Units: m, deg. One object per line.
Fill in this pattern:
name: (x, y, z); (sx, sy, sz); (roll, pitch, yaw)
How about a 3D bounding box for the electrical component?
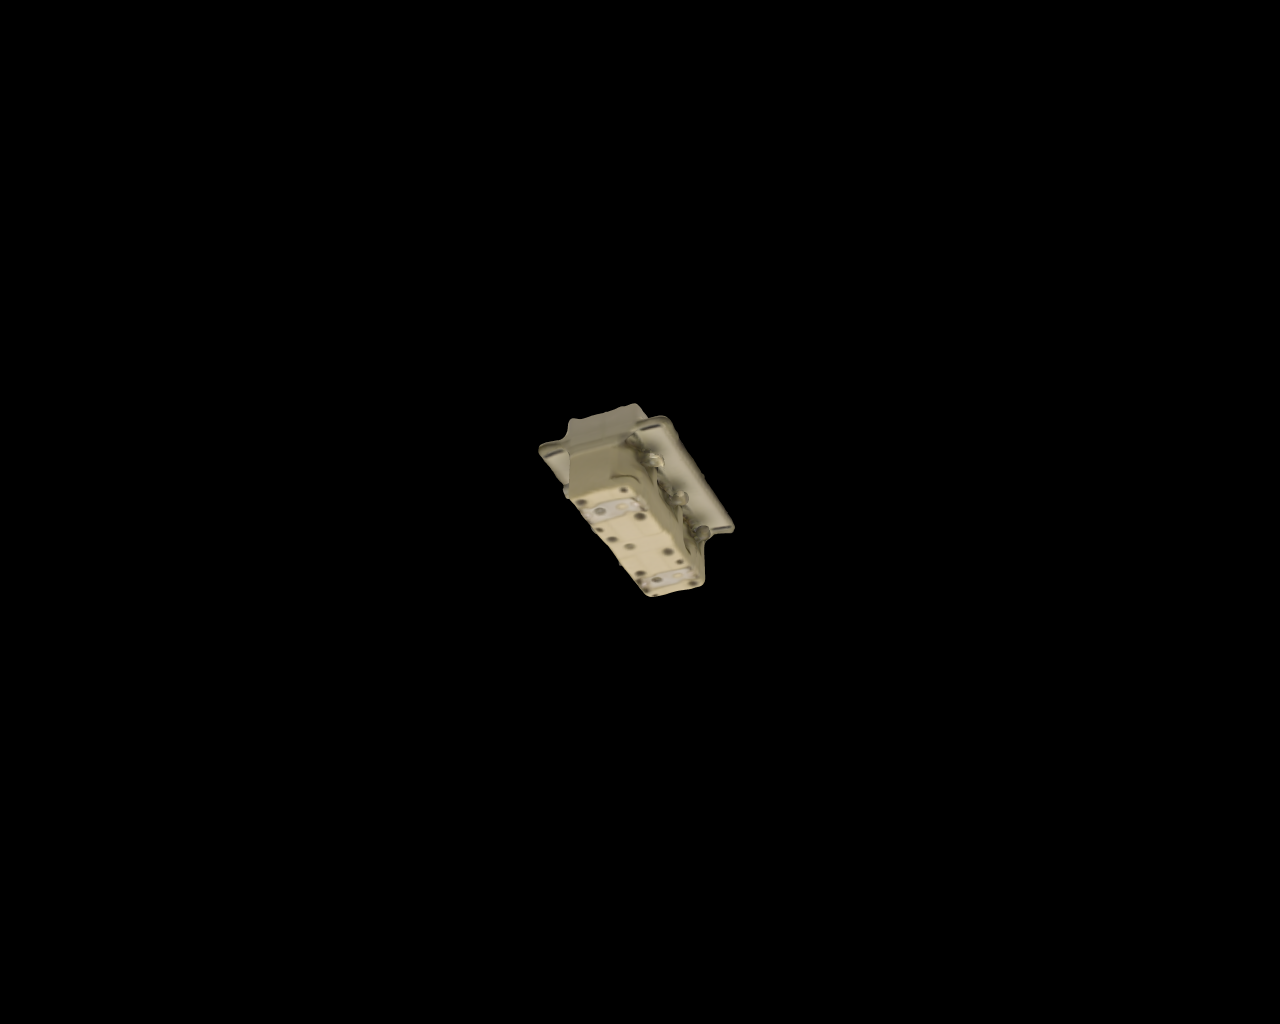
electrical component: (0.001, -0.003, 0.650); (0.079, 0.063, 0.121); (-13, -38, 18)
